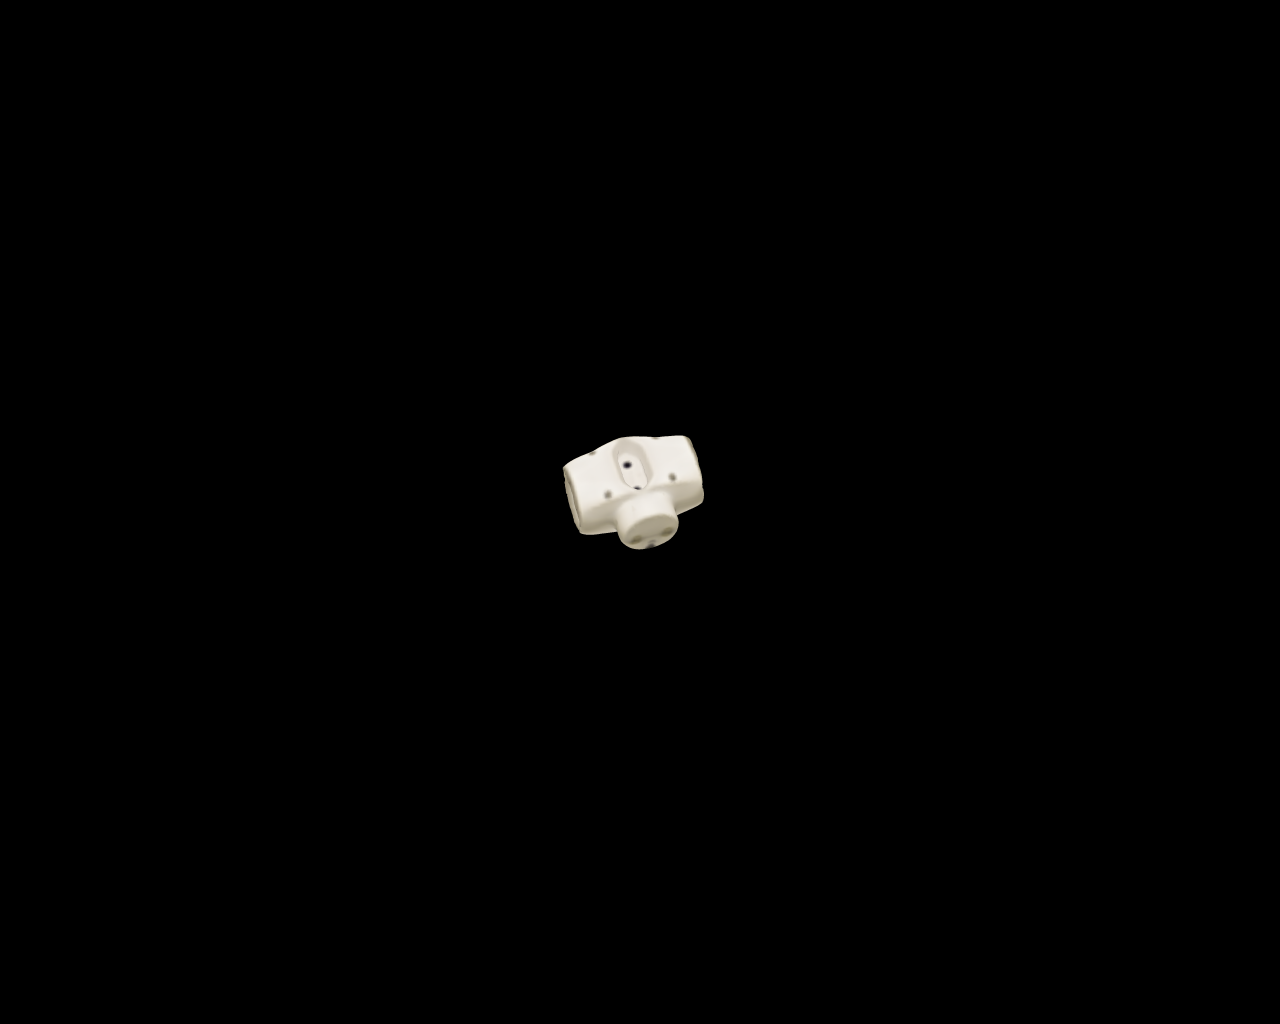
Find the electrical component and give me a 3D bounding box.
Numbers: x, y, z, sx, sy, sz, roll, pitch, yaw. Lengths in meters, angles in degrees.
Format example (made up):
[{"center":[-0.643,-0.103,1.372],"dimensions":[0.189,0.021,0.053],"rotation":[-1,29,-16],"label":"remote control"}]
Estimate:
[{"center":[0.001,-0.003,0.650],"dimensions":[0.077,0.079,0.043],"rotation":[-14,-32,-9],"label":"electrical component"}]
